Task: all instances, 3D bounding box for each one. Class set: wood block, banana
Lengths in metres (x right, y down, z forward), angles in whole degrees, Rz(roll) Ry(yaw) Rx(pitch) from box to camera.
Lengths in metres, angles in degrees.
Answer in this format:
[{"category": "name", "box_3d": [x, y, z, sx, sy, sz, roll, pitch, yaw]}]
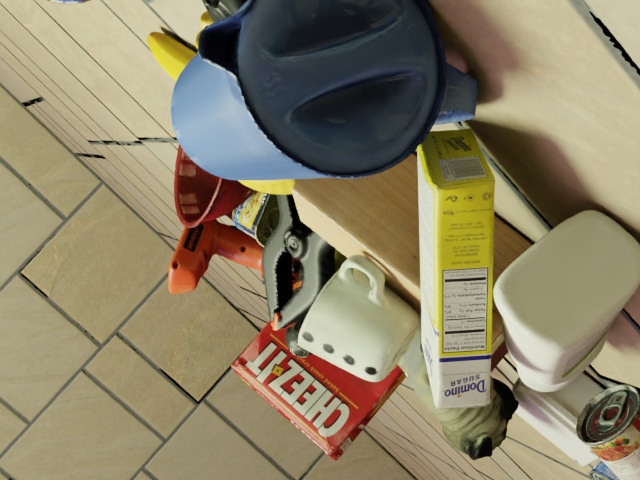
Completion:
[{"category": "wood block", "box_3d": [0.085, 0.000, 0.895, 0.206, 0.090, 0.091, 39, 169, 14]}, {"category": "banana", "box_3d": [-0.119, -0.176, 1.078, 0.198, 0.037, 0.069, 21, 137, 57]}]

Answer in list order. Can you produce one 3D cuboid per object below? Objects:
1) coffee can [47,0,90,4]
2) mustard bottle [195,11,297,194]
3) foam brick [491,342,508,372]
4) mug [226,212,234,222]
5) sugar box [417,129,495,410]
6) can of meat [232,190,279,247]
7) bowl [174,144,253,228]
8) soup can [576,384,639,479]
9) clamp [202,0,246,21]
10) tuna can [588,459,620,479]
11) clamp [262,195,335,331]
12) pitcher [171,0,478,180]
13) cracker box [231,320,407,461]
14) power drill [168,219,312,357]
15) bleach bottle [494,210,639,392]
[{"category": "coffee can", "box_3d": [-0.217, -0.270, 0.859, 0.103, 0.102, 0.140, 39, 169, 15]}, {"category": "mustard bottle", "box_3d": [-0.070, -0.128, 0.972, 0.096, 0.058, 0.191, 24, 150, 35]}, {"category": "foam brick", "box_3d": [0.168, 0.115, 1.155, 0.053, 0.051, 0.078, 42, 170, 4]}, {"category": "mug", "box_3d": [-0.090, -0.070, 1.278, 0.081, 0.093, 0.117, 42, -159, -30]}, {"category": "sugar box", "box_3d": [0.095, 0.021, 0.749, 0.093, 0.048, 0.176, -94, -2, -62]}, {"category": "can of meat", "box_3d": [-0.047, -0.045, 1.155, 0.057, 0.102, 0.084, 20, -176, -29]}, {"category": "bowl", "box_3d": [-0.105, -0.088, 1.154, 0.055, 0.162, 0.162, 11, -176, -26]}, {"category": "soup can", "box_3d": [0.291, 0.189, 0.970, 0.102, 0.068, 0.069, 45, 169, -16]}, {"category": "clamp", "box_3d": [-0.067, -0.189, 0.824, 0.171, 0.039, 0.120, 43, 177, -40]}, {"category": "tuna can", "box_3d": [0.311, 0.247, 1.057, 0.086, 0.033, 0.086, 41, 171, 8]}, {"category": "clamp", "box_3d": [-0.007, 0.001, 1.063, 0.036, 0.210, 0.165, -9, -153, -44]}, {"category": "pitcher", "box_3d": [-0.015, -0.099, 0.730, 0.149, 0.145, 0.243, 53, 164, -12]}, {"category": "cracker box", "box_3d": [0.025, 0.127, 1.274, 0.164, 0.213, 0.072, 39, 170, 16]}, {"category": "power drill", "box_3d": [-0.071, 0.041, 1.196, 0.187, 0.184, 0.057, 13, 135, 2]}, {"category": "bleach bottle", "box_3d": [0.177, 0.068, 0.796, 0.068, 0.102, 0.251, 47, 170, 21]}]
